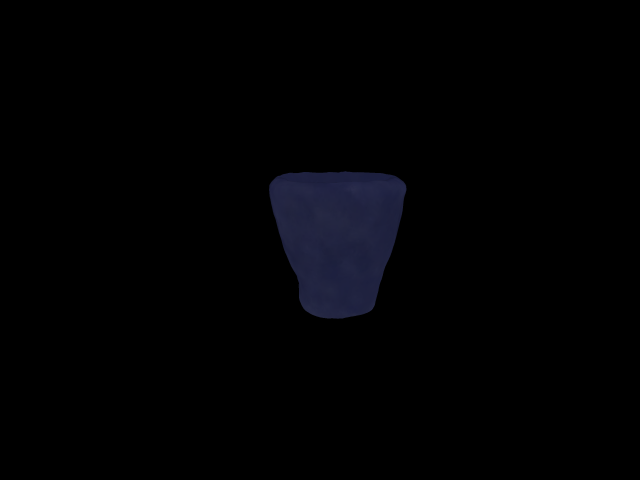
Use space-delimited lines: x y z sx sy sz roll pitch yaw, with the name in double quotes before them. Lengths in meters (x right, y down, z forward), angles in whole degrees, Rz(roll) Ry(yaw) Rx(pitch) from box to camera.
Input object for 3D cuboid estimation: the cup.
"cup" 0.004 0.001 0.400 0.092 0.095 0.117 -8 14 -35
